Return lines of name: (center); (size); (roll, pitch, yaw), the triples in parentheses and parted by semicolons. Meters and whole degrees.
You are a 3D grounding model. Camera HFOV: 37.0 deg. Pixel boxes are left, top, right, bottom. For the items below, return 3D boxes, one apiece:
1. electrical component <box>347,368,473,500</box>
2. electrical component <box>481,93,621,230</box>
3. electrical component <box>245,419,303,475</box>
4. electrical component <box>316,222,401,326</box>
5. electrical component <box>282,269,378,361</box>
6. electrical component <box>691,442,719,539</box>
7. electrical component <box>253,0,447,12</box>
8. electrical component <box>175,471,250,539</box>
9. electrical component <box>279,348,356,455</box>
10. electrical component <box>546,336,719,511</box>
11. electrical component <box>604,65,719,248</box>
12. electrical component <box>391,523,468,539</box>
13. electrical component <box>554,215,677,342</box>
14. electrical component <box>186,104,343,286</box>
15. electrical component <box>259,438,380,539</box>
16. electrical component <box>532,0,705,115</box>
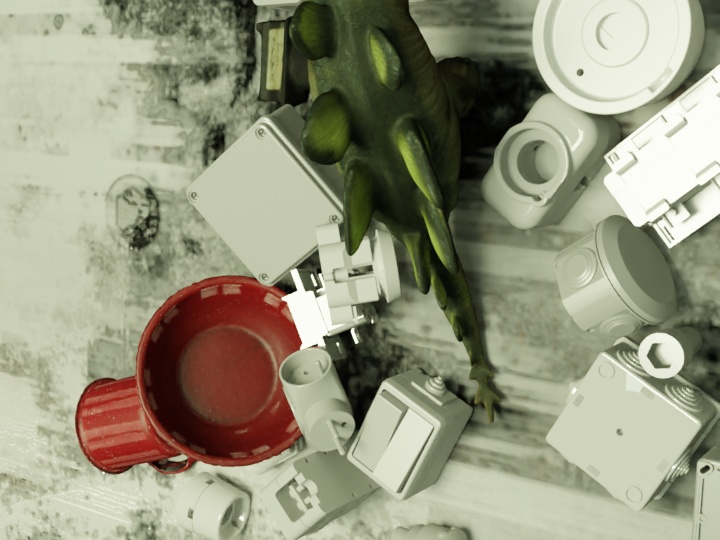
electrical component: (0.040, 0.126, 0.856); (0.062, 0.061, 0.096); (35, 114, 25)
electrical component: (0.134, -0.077, 0.768); (0.054, 0.059, 0.095); (44, 118, 21)
electrical component: (-0.079, 0.155, 0.953); (0.046, 0.040, 0.040); (-30, 80, 28)
electrical component: (0.000, 0.000, 0.835); (0.057, 0.058, 0.078); (-9, 94, 0)
electrical component: (-0.022, 0.032, 0.890); (0.064, 0.042, 0.081); (-23, 84, 16)
electrical component: (0.260, 0.169, 0.716); (0.062, 0.061, 0.096); (7, 100, 33)
electrical component: (-0.011, -0.253, 0.839); (0.150, 0.062, 0.089); (5, 98, 33)
electrical component: (-0.134, 0.220, 0.990); (0.047, 0.055, 0.055); (18, 106, 27)
electrical component: (-0.028, 0.114, 0.853); (0.079, 0.044, 0.077); (-122, 11, -52)
electrical component: (0.192, 0.109, 0.763); (0.100, 0.048, 0.099); (38, 115, 23)
electrical component: (0.225, -0.080, 0.705); (0.121, 0.063, 0.078); (-40, 75, 30)
electrical component: (0.054, 0.226, 0.872); (0.062, 0.048, 0.048); (13, 103, 39)
electrical component: (0.176, 0.007, 0.740); (0.051, 0.080, 0.080); (-34, 77, 37)
electrical component: (-0.069, -0.061, 0.890); (0.109, 0.056, 0.108); (-38, 95, 31)
electrical component: (-0.034, 0.184, 0.896); (0.056, 0.089, 0.050); (-44, 72, 30)
electrical component: (0.179, -0.159, 0.727); (0.108, 0.060, 0.108); (5, 99, 33)
